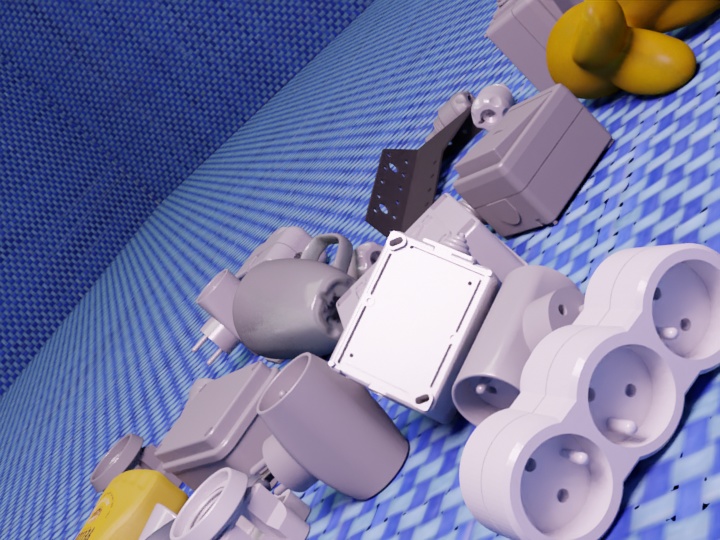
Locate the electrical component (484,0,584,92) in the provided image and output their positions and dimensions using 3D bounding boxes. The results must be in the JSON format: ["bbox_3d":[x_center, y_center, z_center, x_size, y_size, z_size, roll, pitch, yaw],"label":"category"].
[{"bbox_3d":[0.149,-0.193,0.855,0.061,0.096,0.061,-34,19,40],"label":"electrical component"}]

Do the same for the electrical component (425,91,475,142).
[{"bbox_3d":[0.087,-0.140,1.023,0.061,0.035,0.035,-41,15,31],"label":"electrical component"}]

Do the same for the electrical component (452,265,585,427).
[{"bbox_3d":[0.089,0.032,0.511,0.079,0.043,0.077,-32,20,47],"label":"electrical component"}]

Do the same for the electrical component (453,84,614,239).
[{"bbox_3d":[0.114,-0.078,0.707,0.096,0.061,0.062,-52,15,-23],"label":"electrical component"}]

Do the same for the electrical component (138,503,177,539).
[{"bbox_3d":[-0.137,0.193,0.726,0.055,0.045,0.045,-52,15,-19],"label":"electrical component"}]

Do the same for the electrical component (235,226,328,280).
[{"bbox_3d":[-0.079,-0.003,1.088,0.095,0.054,0.059,-27,24,54],"label":"electrical component"}]

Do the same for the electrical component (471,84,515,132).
[{"bbox_3d":[0.119,-0.147,0.944,0.035,0.035,0.061,-37,14,35],"label":"electrical component"}]

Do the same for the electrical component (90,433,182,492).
[{"bbox_3d":[-0.189,0.175,0.907,0.058,0.057,0.078,-30,21,49],"label":"electrical component"}]

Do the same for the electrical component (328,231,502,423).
[{"bbox_3d":[0.037,0.026,0.575,0.096,0.062,0.061,-64,-22,-6],"label":"electrical component"}]

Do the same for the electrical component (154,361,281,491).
[{"bbox_3d":[-0.090,0.118,0.774,0.113,0.057,0.078,-26,24,55],"label":"electrical component"}]

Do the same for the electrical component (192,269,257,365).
[{"bbox_3d":[-0.124,0.053,1.013,0.079,0.077,0.043,-49,14,-8],"label":"electrical component"}]

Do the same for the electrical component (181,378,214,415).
[{"bbox_3d":[-0.134,0.123,0.931,0.040,0.040,0.046,-32,26,45],"label":"electrical component"}]

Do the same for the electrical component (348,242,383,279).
[{"bbox_3d":[0.000,0.000,0.885,0.035,0.035,0.061,-55,14,-31],"label":"electrical component"}]

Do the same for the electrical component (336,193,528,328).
[{"bbox_3d":[0.044,0.014,0.668,0.108,0.056,0.108,-45,14,5],"label":"electrical component"}]

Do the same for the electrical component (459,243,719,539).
[{"bbox_3d":[0.090,0.048,0.441,0.138,0.052,0.074,-50,14,-14],"label":"electrical component"}]

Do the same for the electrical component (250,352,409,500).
[{"bbox_3d":[-0.027,0.097,0.601,0.079,0.077,0.044,-41,15,21],"label":"electrical component"}]

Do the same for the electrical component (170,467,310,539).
[{"bbox_3d":[-0.072,0.152,0.622,0.058,0.057,0.078,-30,21,49],"label":"electrical component"}]

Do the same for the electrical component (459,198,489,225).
[{"bbox_3d":[0.068,-0.027,0.747,0.078,0.040,0.040,-47,14,-1],"label":"electrical component"}]
